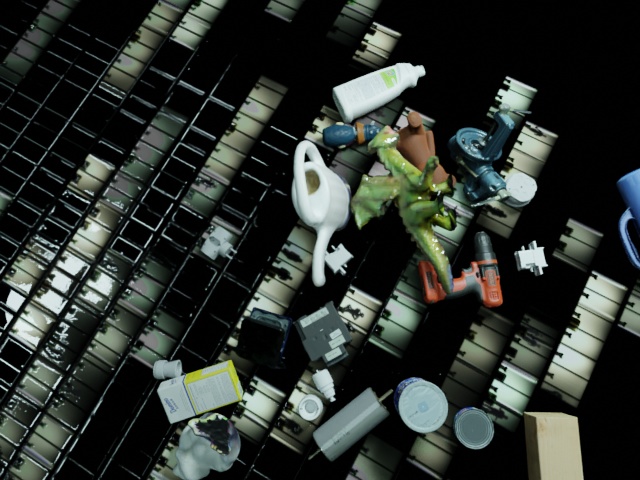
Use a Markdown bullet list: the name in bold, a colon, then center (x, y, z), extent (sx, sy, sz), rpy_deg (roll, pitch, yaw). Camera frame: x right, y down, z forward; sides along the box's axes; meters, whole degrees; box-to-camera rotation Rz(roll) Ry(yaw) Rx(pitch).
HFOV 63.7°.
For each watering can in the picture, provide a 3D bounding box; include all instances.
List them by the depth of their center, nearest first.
- **watering can**: center (0.004, -0.062, 1.228), extent (0.103, 0.223, 0.351), rpy_deg (-12, 79, 23)

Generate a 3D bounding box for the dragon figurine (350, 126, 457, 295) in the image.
- **dragon figurine**: center (0.192, -0.074, 1.236), extent (0.242, 0.122, 0.410), rpy_deg (-2, 90, 28)

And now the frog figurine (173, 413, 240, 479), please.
- **frog figurine**: center (-0.260, 0.482, 1.176), extent (0.137, 0.125, 0.156), rpy_deg (26, 116, 0)
